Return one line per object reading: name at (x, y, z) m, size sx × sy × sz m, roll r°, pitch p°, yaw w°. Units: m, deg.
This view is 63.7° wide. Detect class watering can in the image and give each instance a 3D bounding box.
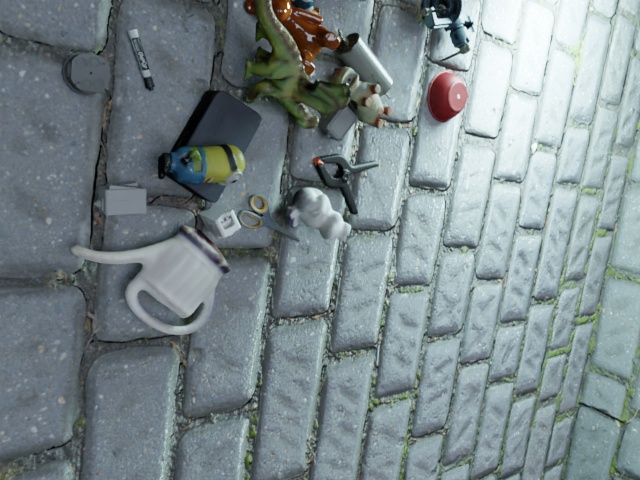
watering can at (-0.334, 0.060, 1.110) m, size 0.227 × 0.104 × 0.341 m, roll -51°, pitch 127°, yaw -18°

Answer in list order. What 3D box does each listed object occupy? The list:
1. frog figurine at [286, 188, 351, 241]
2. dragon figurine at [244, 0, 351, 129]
frog figurine at (0.004, -0.066, 1.306) m, size 0.134 × 0.159 × 0.125 m, roll 92°, pitch 10°, yaw -55°
dragon figurine at (-0.042, -0.364, 1.119) m, size 0.243 × 0.404 × 0.124 m, roll 21°, pitch 70°, yaw -2°
